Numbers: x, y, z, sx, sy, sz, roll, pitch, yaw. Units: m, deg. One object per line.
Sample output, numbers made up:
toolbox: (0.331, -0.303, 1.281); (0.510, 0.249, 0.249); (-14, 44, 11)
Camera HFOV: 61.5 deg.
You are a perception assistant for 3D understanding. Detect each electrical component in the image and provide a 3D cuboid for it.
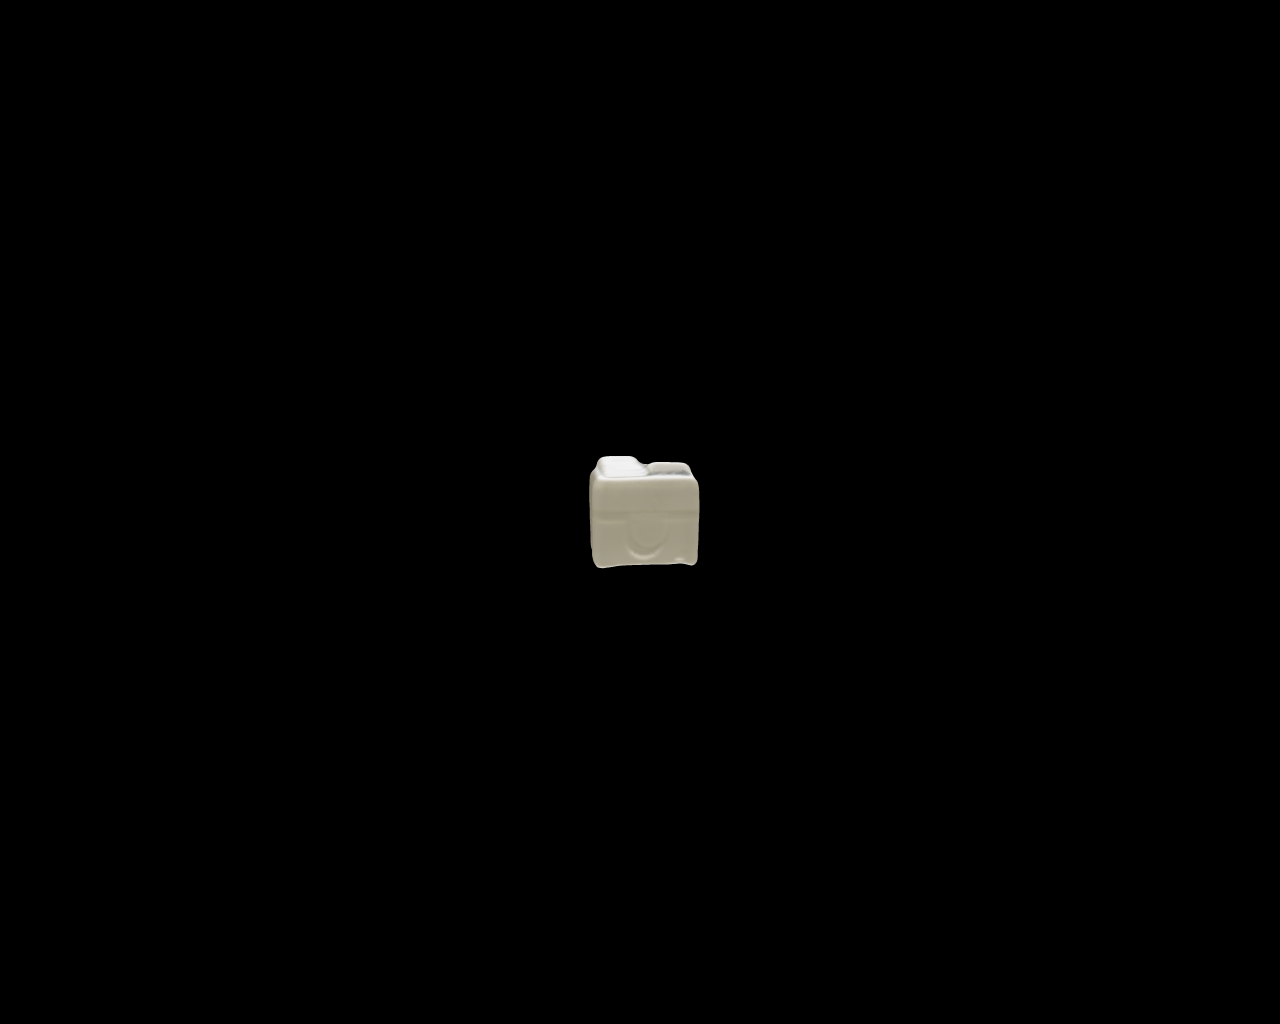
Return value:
electrical component: (0.001, -0.003, 0.650); (0.062, 0.061, 0.096); (0, 7, -4)
